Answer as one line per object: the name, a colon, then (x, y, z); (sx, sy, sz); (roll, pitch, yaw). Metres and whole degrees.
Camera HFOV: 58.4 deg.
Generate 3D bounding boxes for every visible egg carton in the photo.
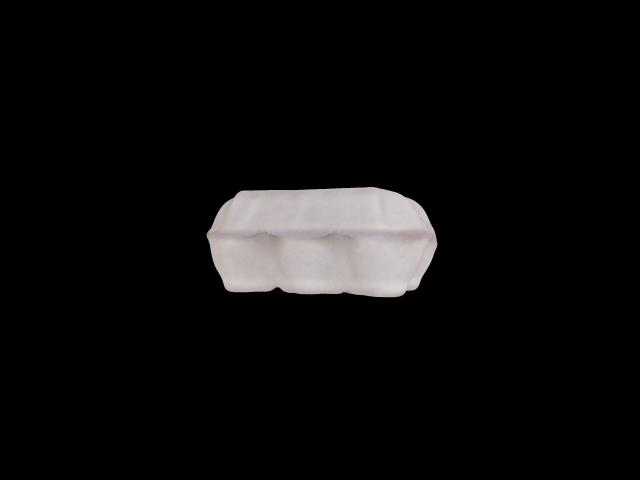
egg carton: (0.004, 0.001, 0.400); (0.150, 0.069, 0.107); (0, 0, 17)
